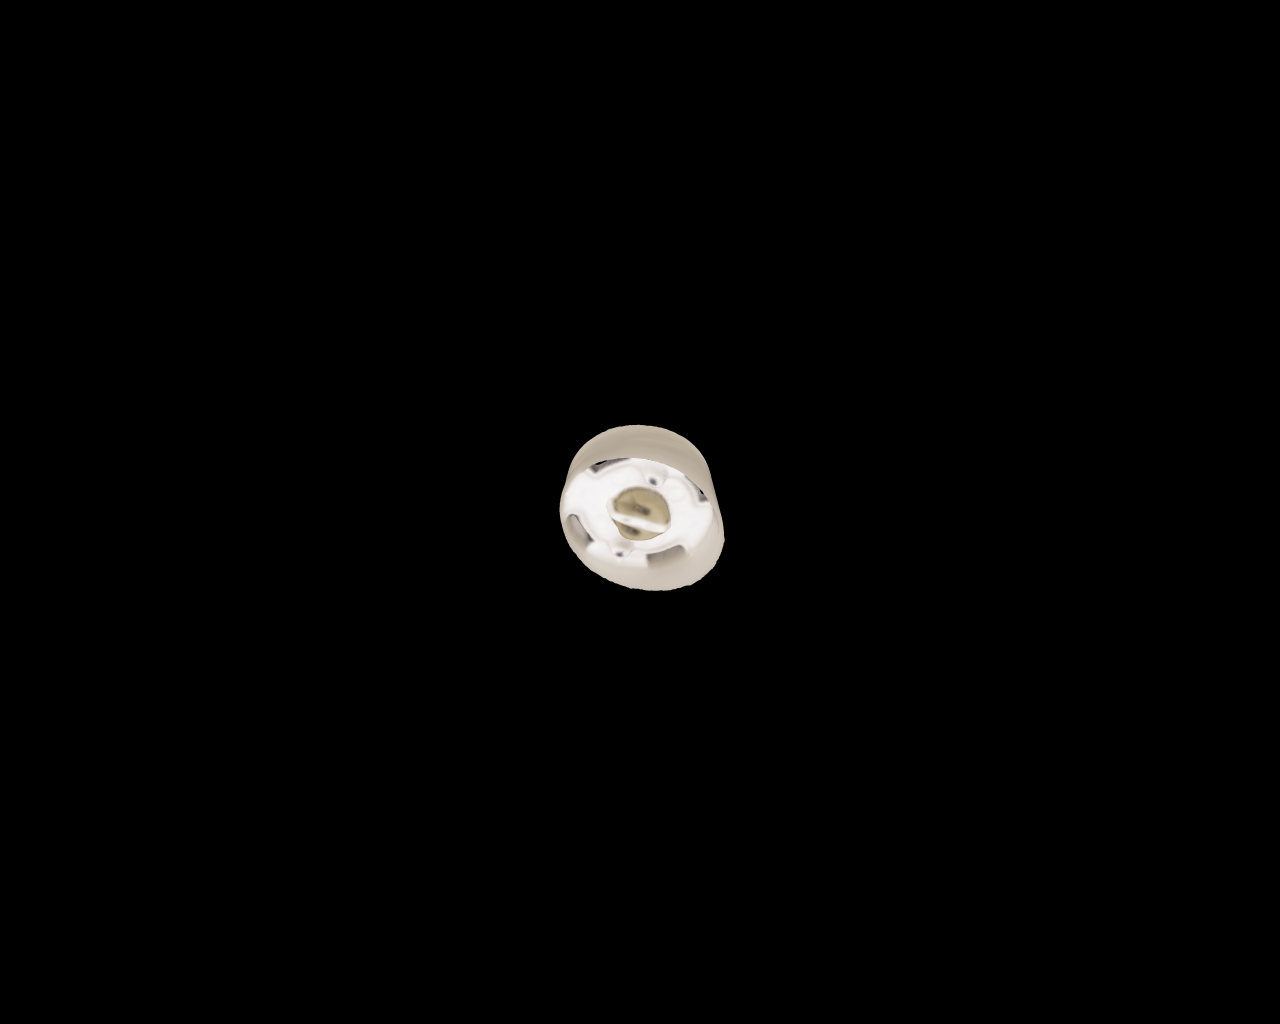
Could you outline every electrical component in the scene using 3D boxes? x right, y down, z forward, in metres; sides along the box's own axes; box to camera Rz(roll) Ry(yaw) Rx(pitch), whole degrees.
[{"bbox_3d":[0.001,-0.003,0.650,0.099,0.099,0.064,0,39,0],"label":"electrical component"}]
